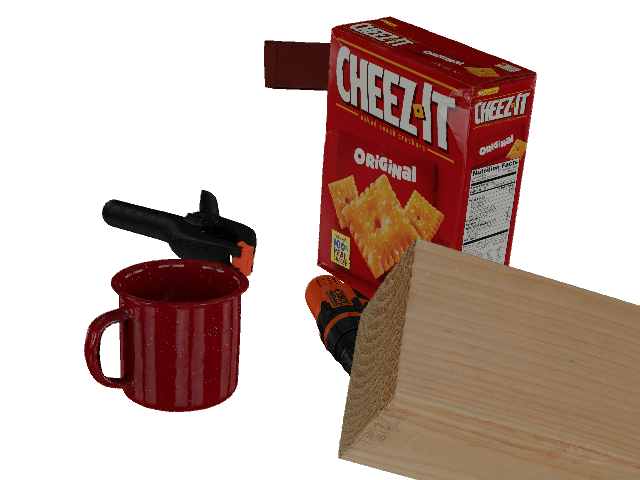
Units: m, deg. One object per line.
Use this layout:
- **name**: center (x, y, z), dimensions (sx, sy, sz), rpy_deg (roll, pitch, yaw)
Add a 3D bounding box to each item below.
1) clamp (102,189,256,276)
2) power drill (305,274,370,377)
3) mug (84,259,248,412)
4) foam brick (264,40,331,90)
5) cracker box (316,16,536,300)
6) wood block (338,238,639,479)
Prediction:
- **clamp**: center (-0.107, -0.011, 0.988), dimensions (0.172, 0.039, 0.120), rpy_deg (26, 33, 37)
- **power drill**: center (0.090, 0.082, 1.115), dimensions (0.187, 0.057, 0.184), rpy_deg (-6, 28, -15)
- **mug**: center (-0.106, 0.067, 0.726), dimensions (0.117, 0.081, 0.093), rpy_deg (-12, 23, -40)
- **foam brick**: center (-0.019, -0.189, 1.158), dimensions (0.078, 0.051, 0.053), rpy_deg (0, 11, -16)
- **cracker box**: center (0.073, -0.048, 0.835), dimensions (0.071, 0.214, 0.164), rpy_deg (-17, 34, -33)
- **wood block**: center (0.124, 0.084, 0.549), dimensions (0.206, 0.090, 0.090), rpy_deg (17, -34, -9)
